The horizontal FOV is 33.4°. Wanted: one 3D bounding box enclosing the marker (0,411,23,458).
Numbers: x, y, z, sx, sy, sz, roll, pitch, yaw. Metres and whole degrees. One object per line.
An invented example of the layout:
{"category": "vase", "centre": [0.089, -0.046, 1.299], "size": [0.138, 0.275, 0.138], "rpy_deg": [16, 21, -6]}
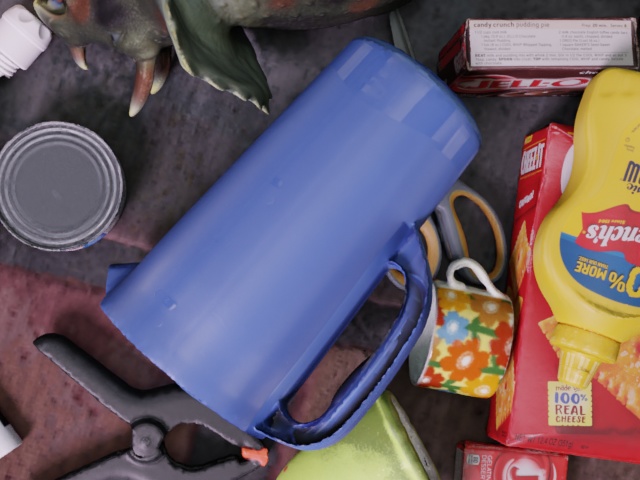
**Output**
{"category": "marker", "centre": [-0.240, 0.091, 0.711], "size": [0.020, 0.020, 0.121], "rpy_deg": [-35, 91, -4]}

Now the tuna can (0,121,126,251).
{"category": "tuna can", "centre": [-0.173, -0.035, 0.712], "size": [0.086, 0.034, 0.086], "rpy_deg": [0, 88, -4]}

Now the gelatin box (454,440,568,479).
{"category": "gelatin box", "centre": [0.127, 0.185, 0.727], "size": [0.073, 0.030, 0.089], "rpy_deg": [6, 88, -4]}

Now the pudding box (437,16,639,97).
{"category": "pudding box", "centre": [0.141, -0.120, 0.708], "size": [0.113, 0.090, 0.039], "rpy_deg": [-3, 88, -4]}

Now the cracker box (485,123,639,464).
{"category": "cracker box", "centre": [0.210, 0.041, 0.717], "size": [0.164, 0.072, 0.214], "rpy_deg": [9, 87, -4]}

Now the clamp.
{"category": "clamp", "centre": [-0.120, 0.122, 0.709], "size": [0.171, 0.039, 0.120], "rpy_deg": [0, 94, -8]}

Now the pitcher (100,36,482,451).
{"category": "pitcher", "centre": [-0.004, 0.001, 0.668], "size": [0.149, 0.145, 0.243], "rpy_deg": [42, 87, -23]}

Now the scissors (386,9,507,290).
{"category": "scissors", "centre": [0.059, -0.052, 0.737], "size": [0.096, 0.016, 0.202], "rpy_deg": [-28, 90, -4]}

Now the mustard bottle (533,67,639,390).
{"category": "mustard bottle", "centre": [0.184, -0.002, 0.653], "size": [0.096, 0.058, 0.191], "rpy_deg": [20, 86, -1]}

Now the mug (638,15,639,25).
{"category": "mug", "centre": [0.265, -0.139, 0.708], "size": [0.093, 0.117, 0.081], "rpy_deg": [-37, 85, 30]}
